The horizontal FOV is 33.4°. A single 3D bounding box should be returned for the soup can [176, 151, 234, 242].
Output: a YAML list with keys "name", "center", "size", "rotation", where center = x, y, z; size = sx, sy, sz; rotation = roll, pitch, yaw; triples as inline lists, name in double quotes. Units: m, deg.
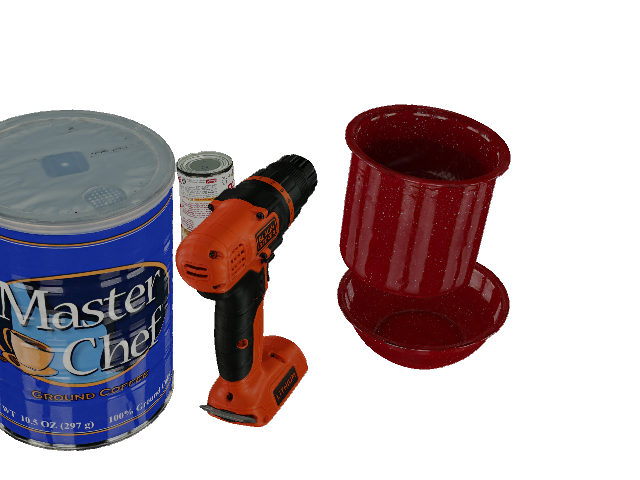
- name: "soup can"
  center: [-0.133, -0.046, 1.254]
  size: [0.068, 0.102, 0.068]
  rotation: [-1, 28, 0]

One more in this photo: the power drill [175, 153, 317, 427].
- name: "power drill"
  center: [-0.050, 0.039, 0.861]
  size: [0.057, 0.188, 0.184]
  rotation: [10, 31, 24]

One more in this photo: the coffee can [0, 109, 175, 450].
- name: "coffee can"
  center: [-0.125, 0.020, 0.538]
  size: [0.103, 0.140, 0.103]
  rotation: [4, 35, -3]

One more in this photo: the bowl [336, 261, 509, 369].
- name: "bowl"
  center: [0.096, 0.072, 1.015]
  size: [0.162, 0.055, 0.162]
  rotation: [1, 34, -1]

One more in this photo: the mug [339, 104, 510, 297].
- name: "mug"
  center: [0.062, -0.026, 0.623]
  size: [0.093, 0.081, 0.117]
  rotation: [23, 36, 23]
